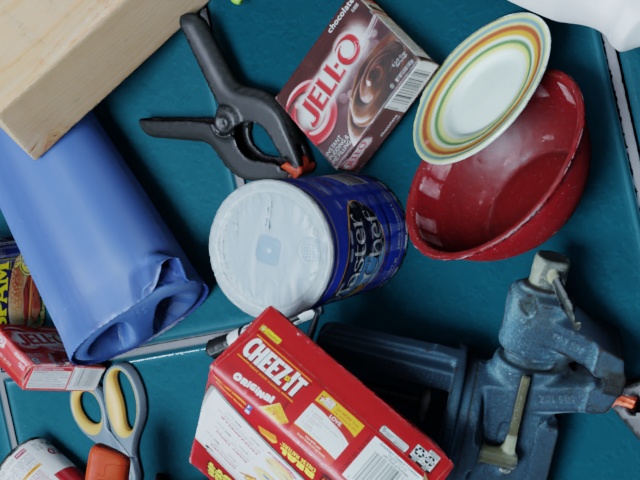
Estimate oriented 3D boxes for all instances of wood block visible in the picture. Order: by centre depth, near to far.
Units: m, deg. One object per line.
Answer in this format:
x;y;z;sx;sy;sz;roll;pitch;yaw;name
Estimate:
-0.202;-0.179;0.885;0.090;0.091;0.206;42;79;17;wood block

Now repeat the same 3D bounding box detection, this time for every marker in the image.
-0.052;0.078;0.930;0.121;0.020;0.020;-25;84;28;marker

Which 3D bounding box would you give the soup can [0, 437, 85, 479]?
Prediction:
-0.256;0.246;1.027;0.102;0.068;0.068;34;110;23;soup can

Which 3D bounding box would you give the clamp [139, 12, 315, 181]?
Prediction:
-0.083;-0.098;0.916;0.171;0.039;0.120;46;128;14;clamp

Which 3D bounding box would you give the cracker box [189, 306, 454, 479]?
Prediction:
-0.008;0.160;0.774;0.164;0.072;0.214;39;153;11;cracker box

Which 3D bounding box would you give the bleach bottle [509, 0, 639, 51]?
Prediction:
0.154;-0.203;0.752;0.251;0.068;0.102;39;80;17;bleach bottle

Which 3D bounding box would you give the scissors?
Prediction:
-0.197;0.216;1.024;0.096;0.016;0.202;1;96;30;scissors

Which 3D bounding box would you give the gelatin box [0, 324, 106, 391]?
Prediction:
-0.256;0.109;0.992;0.073;0.089;0.030;36;104;36;gelatin box

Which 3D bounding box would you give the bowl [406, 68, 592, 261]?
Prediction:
0.138;-0.043;0.767;0.055;0.162;0.162;35;119;-28;bowl

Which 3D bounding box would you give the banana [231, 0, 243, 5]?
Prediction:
0.013;-0.232;0.853;0.198;0.037;0.069;2;113;29;banana

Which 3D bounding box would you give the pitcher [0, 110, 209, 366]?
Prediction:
-0.218;-0.015;0.953;0.149;0.145;0.243;-32;76;2;pitcher

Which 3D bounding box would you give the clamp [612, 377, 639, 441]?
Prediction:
0.305;0.150;0.738;0.210;0.036;0.164;10;100;29;clamp

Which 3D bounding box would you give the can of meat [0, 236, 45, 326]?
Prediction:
-0.311;0.047;1.026;0.058;0.083;0.102;10;100;26;can of meat

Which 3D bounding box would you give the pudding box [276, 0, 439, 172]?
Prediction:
0.028;-0.124;0.845;0.114;0.039;0.090;-51;61;22;pudding box

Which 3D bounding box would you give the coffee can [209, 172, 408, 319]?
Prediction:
-0.005;0.001;0.827;0.103;0.140;0.103;3;97;27;coffee can

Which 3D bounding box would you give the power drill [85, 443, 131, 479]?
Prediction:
-0.102;0.218;0.892;0.187;0.057;0.184;7;72;1;power drill
